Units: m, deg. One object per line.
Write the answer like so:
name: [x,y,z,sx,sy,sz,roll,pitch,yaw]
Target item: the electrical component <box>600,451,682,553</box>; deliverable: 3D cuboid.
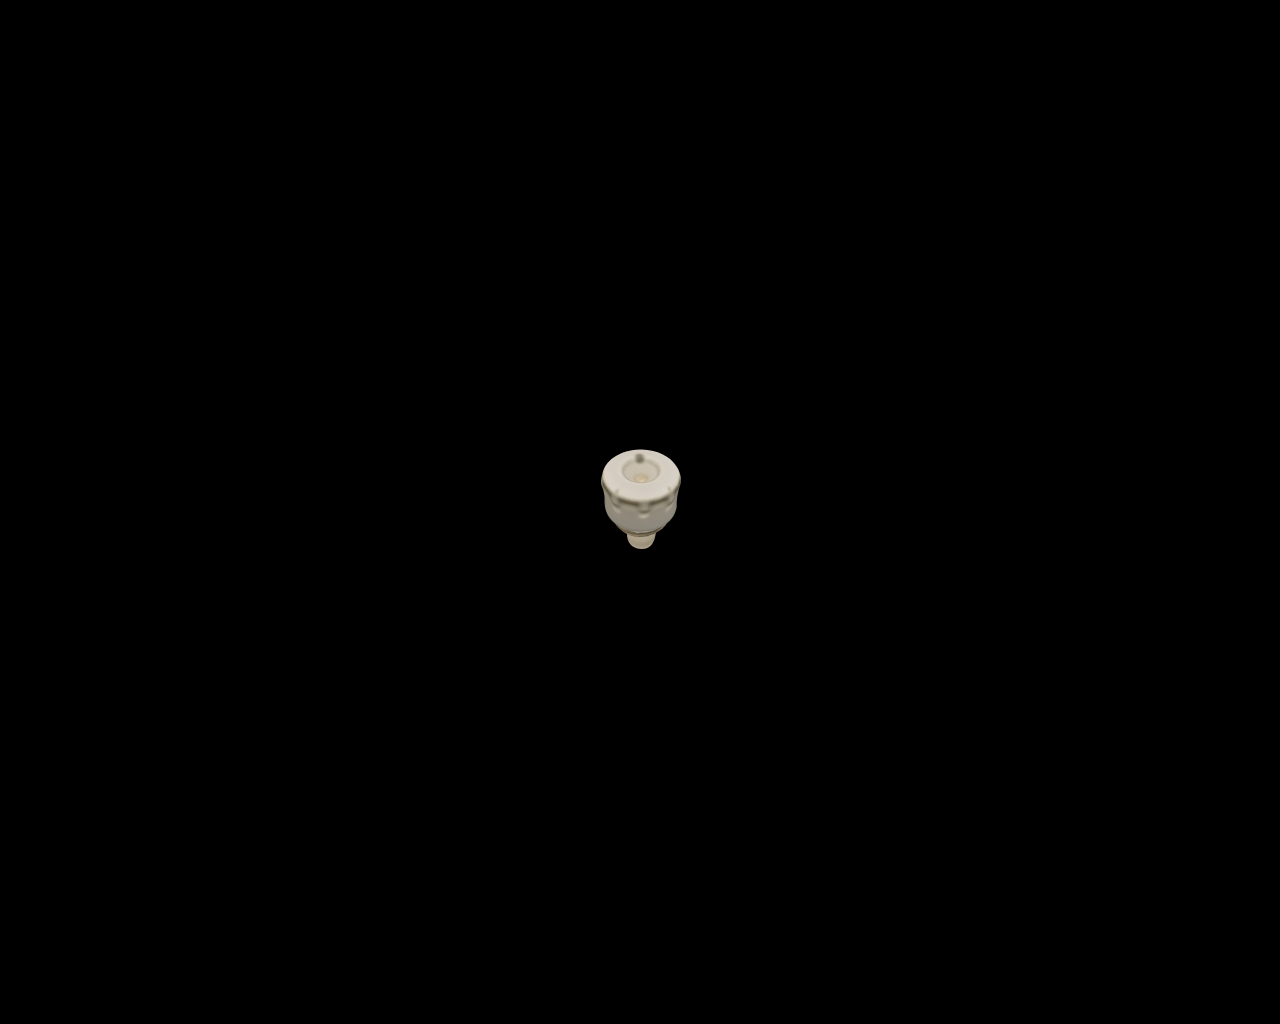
electrical component: [0.001,-0.003,0.650,0.048,0.062,0.048,0,43,0]
